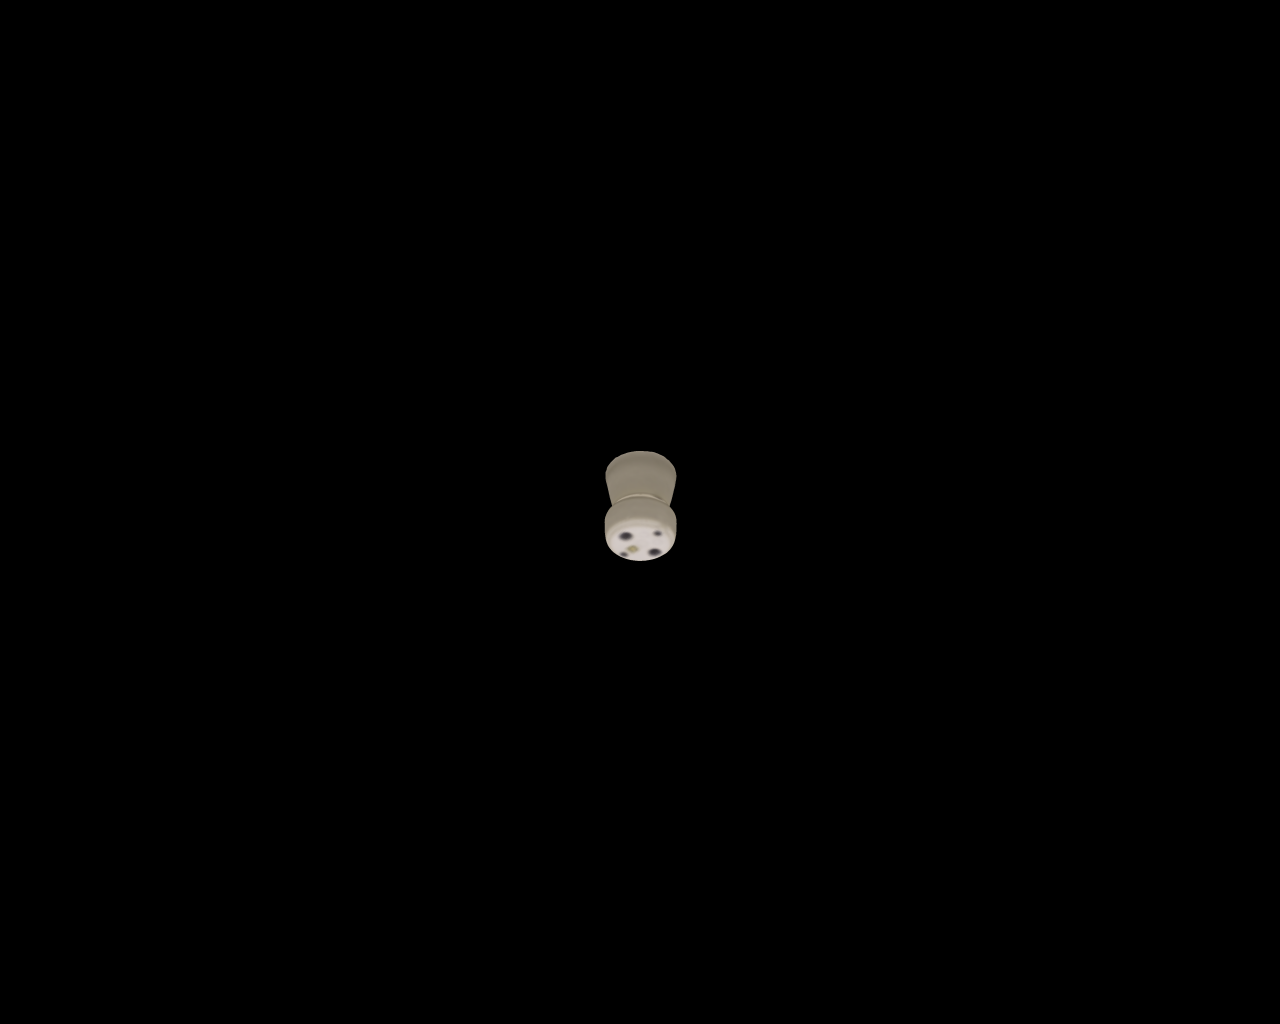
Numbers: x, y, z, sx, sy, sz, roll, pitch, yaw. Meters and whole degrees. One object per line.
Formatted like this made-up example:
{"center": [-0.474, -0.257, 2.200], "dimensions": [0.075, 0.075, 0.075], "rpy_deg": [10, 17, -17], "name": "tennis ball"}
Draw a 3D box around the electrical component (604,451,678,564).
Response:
{"center": [0.001, -0.003, 0.650], "dimensions": [0.045, 0.055, 0.044], "rpy_deg": [0, -37, 0], "name": "electrical component"}
